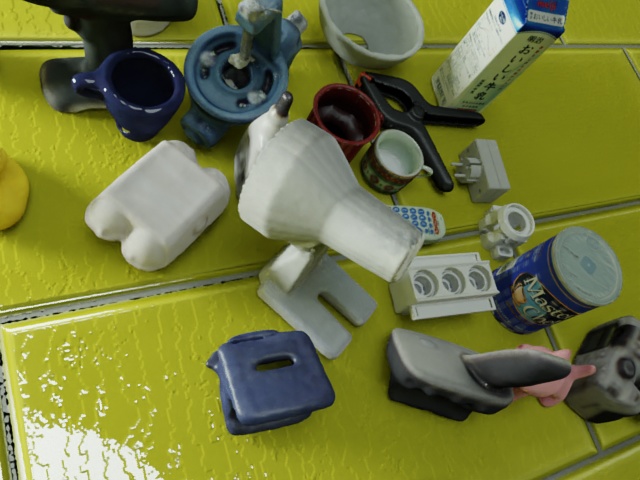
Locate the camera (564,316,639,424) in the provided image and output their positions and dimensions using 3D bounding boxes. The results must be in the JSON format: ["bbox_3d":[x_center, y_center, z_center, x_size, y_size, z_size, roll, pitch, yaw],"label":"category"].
[{"bbox_3d":[0.421,0.189,0.761,0.137,0.100,0.143,43,58,1],"label":"camera"}]

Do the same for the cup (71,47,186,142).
[{"bbox_3d":[-0.219,-0.155,0.654,0.118,0.094,0.091,-4,69,-24],"label":"cup"}]

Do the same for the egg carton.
[{"bbox_3d":[-0.174,-0.039,0.634,0.107,0.069,0.150,39,58,-2],"label":"egg carton"}]

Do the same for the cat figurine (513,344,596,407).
[{"bbox_3d":[0.276,0.162,0.702,0.128,0.117,0.067,7,65,-20],"label":"cat figurine"}]

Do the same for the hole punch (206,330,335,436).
[{"bbox_3d":[-0.052,0.141,0.590,0.109,0.091,0.101,-6,70,-25],"label":"hole punch"}]

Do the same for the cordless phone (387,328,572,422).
[{"bbox_3d":[0.167,0.134,0.630,0.148,0.184,0.094,16,62,-15],"label":"cordless phone"}]

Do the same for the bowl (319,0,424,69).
[{"bbox_3d":[0.067,-0.316,0.859,0.168,0.074,0.167,9,64,-19],"label":"bowl"}]

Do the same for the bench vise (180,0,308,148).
[{"bbox_3d":[-0.082,-0.232,0.673,0.122,0.219,0.207,23,60,-11],"label":"bench vise"}]

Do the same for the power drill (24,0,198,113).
[{"bbox_3d":[-0.250,-0.227,0.606,0.230,0.208,0.075,-15,73,-28],"label":"power drill"}]

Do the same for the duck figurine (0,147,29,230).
[{"bbox_3d":[-0.335,-0.066,0.569,0.078,0.086,0.104,-14,73,-27],"label":"duck figurine"}]

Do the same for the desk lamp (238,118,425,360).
[{"bbox_3d":[0.006,0.002,0.606,0.203,0.213,0.118,42,58,0],"label":"desk lamp"}]

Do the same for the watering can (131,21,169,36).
[{"bbox_3d":[-0.208,-0.350,0.689,0.173,0.193,0.101,-7,70,-25],"label":"watering can"}]

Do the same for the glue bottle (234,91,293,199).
[{"bbox_3d":[-0.062,-0.112,0.654,0.037,0.173,0.078,4,65,-21],"label":"glue bottle"}]
